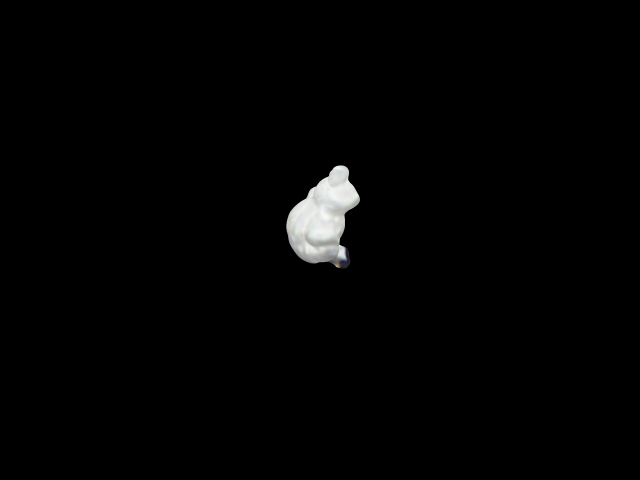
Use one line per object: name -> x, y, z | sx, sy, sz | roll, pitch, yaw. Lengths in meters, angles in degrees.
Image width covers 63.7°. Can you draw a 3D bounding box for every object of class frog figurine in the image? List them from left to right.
frog figurine -> 0.003, -0.043, 0.850 | 0.123, 0.141, 0.155 | 5, -42, 4
